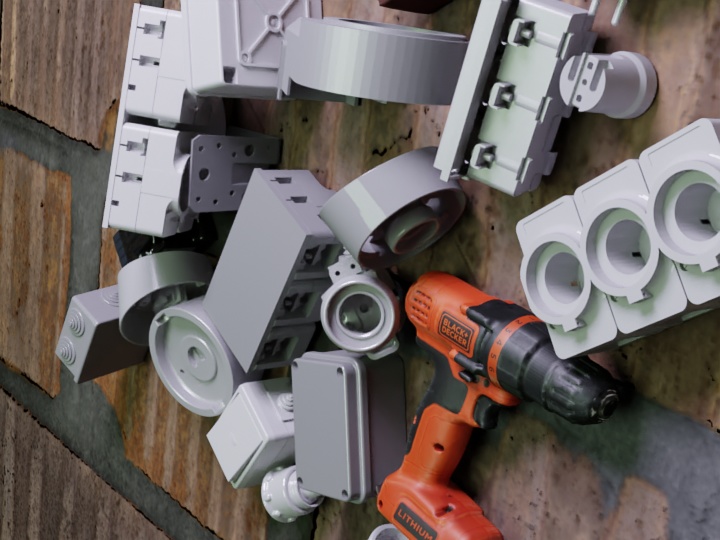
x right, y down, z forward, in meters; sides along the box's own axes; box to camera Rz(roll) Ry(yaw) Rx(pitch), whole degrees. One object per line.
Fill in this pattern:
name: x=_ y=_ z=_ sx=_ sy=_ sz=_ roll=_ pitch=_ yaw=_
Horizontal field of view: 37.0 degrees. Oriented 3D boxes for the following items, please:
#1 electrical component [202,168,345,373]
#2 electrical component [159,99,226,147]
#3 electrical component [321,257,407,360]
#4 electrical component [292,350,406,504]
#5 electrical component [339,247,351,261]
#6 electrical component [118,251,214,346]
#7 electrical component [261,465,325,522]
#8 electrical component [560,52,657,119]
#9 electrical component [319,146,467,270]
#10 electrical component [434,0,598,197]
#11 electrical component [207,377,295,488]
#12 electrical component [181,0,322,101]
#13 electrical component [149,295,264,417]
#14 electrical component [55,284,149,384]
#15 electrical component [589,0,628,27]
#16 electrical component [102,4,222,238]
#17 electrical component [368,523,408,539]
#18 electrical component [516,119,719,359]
electrical component: x=-0.067 y=0.000 z=0.908 sx=0.089 sy=0.062 sz=0.150 roll=51 pitch=130 yaw=35
electrical component: x=-0.173 y=-0.146 z=1.042 sx=0.099 sy=0.064 sz=0.099 roll=-19 pitch=65 yaw=47
electrical component: x=0.002 y=0.030 z=0.794 sx=0.058 sy=0.057 sz=0.078 roll=-25 pitch=93 yaw=8
electrical component: x=-0.010 y=0.121 z=0.853 sx=0.078 sy=0.057 sz=0.113 roll=1 pitch=94 yaw=51
electrical component: x=0.000 y=0.000 z=0.842 sx=0.040 sy=0.040 sz=0.078 roll=8 pitch=99 yaw=51
electrical component: x=-0.184 y=0.025 z=1.028 sx=0.099 sy=0.099 sz=0.064 roll=-38 pitch=59 yaw=46
electrical component: x=-0.050 y=0.188 z=0.921 sx=0.062 sy=0.048 sz=0.048 roll=-25 pitch=74 yaw=39
electrical component: x=0.148 y=-0.111 z=0.643 sx=0.040 sy=0.046 sz=0.040 roll=7 pitch=99 yaw=51
electrical component: x=0.024 y=-0.047 z=0.765 sx=0.064 sy=0.099 sz=0.099 roll=58 pitch=134 yaw=22
electrical component: x=0.100 y=-0.113 z=0.683 sx=0.063 sy=0.079 sz=0.121 roll=27 pitch=116 yaw=26
electrical component: x=-0.087 y=0.140 z=0.947 sx=0.061 sy=0.061 sz=0.096 roll=59 pitch=134 yaw=29
electrical component: x=-0.087 y=-0.197 z=0.876 sx=0.056 sy=0.109 sz=0.108 roll=-1 pitch=93 yaw=49
electrical component: x=-0.136 y=0.074 z=0.994 sx=0.108 sy=0.060 sz=0.108 roll=19 pitch=122 yaw=33
electrical component: x=-0.266 y=0.063 z=1.133 sx=0.048 sy=0.100 sz=0.099 roll=43 pitch=126 yaw=24
electrical component: x=0.156 y=-0.184 z=0.628 sx=0.077 sy=0.044 sz=0.079 roll=39 pitch=122 yaw=42
electrical component: x=-0.166 y=-0.127 z=0.938 sx=0.105 sy=0.060 sz=0.186 roll=-49 pitch=-31 yaw=-82
electrical component: x=0.013 y=0.233 z=0.850 sx=0.065 sy=0.044 sz=0.044 roll=-51 pitch=55 yaw=46
electrical component: x=0.167 y=-0.014 z=0.617 sx=0.150 sy=0.062 sz=0.089 roll=-32 pitch=69 yaw=48
